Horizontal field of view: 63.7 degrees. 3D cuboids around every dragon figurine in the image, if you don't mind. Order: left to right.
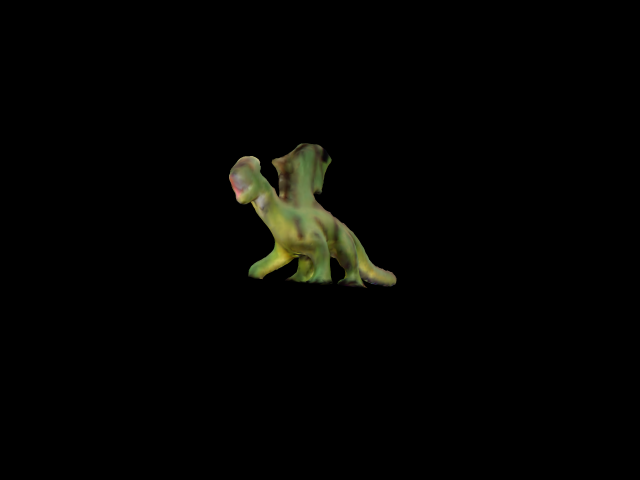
[{"bbox_3d":[0.003,-0.043,0.850,0.121,0.244,0.409,-7,-10,39],"label":"dragon figurine"}]
